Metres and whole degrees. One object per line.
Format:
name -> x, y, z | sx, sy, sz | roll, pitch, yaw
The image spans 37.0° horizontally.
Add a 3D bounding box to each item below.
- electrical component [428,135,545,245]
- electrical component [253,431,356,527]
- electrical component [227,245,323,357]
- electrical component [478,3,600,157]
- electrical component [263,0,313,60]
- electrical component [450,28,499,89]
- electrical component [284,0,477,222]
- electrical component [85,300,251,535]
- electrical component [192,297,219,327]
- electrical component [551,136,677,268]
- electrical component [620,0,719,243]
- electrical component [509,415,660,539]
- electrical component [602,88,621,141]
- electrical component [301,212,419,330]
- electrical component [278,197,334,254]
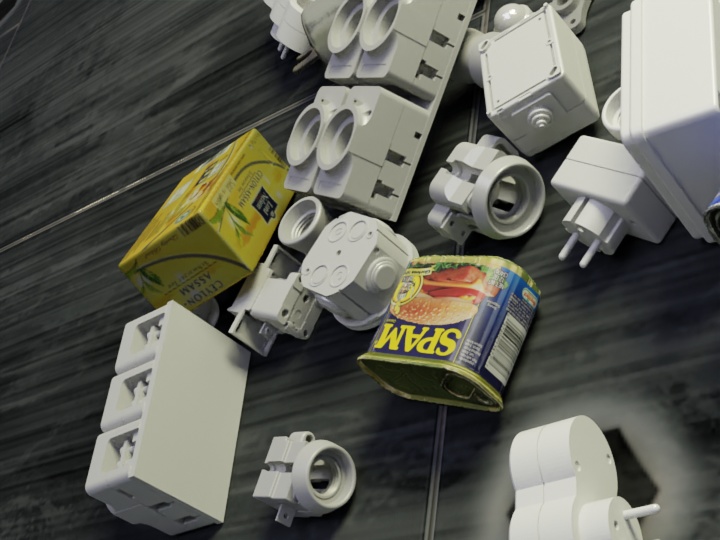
electrical component -> 0.090, -0.053, 0.743 | 0.078, 0.058, 0.057 | -55, 33, -6
electrical component -> -0.036, 0.139, 0.723 | 0.055, 0.048, 0.066 | -13, 50, 50
electrical component -> -0.063, 0.026, 0.853 | 0.064, 0.042, 0.081 | 8, 66, 48
electrical component -> 0.129, -0.127, 0.762 | 0.062, 0.061, 0.096 | -28, 42, 28
electrical component -> -0.067, -0.249, 1.087 | 0.073, 0.052, 0.138 | -63, 28, 30
electrical component -> 0.099, -0.164, 0.839 | 0.045, 0.045, 0.055 | -56, 36, -6
electrical component -> 0.010, -0.141, 0.854 | 0.105, 0.060, 0.186 | 17, 86, 60
electrical component -> -0.146, 0.114, 0.824 | 0.062, 0.089, 0.150 | -24, 44, 33
electrical component -> -0.160, 0.025, 0.956 | 0.043, 0.043, 0.081 | -52, 36, -1
electrical component -> 0.152, -0.035, 0.669 | 0.076, 0.047, 0.066 | -56, 36, -6
electrical component -> 0.198, -0.091, 0.616 | 0.056, 0.109, 0.108 | -17, 48, 34
electrical component -> 0.120, 0.138, 0.550 | 0.074, 0.052, 0.138 | -23, 44, 33
electrical component -> 0.183, -0.092, 0.686 | 0.040, 0.046, 0.040 | -28, 42, 29
electrical component -> 0.000, 0.000, 0.799 | 0.080, 0.051, 0.080 | -28, 42, 29
electrical component -> -0.030, -0.025, 0.849 | 0.045, 0.055, 0.045 | -28, 42, 29
